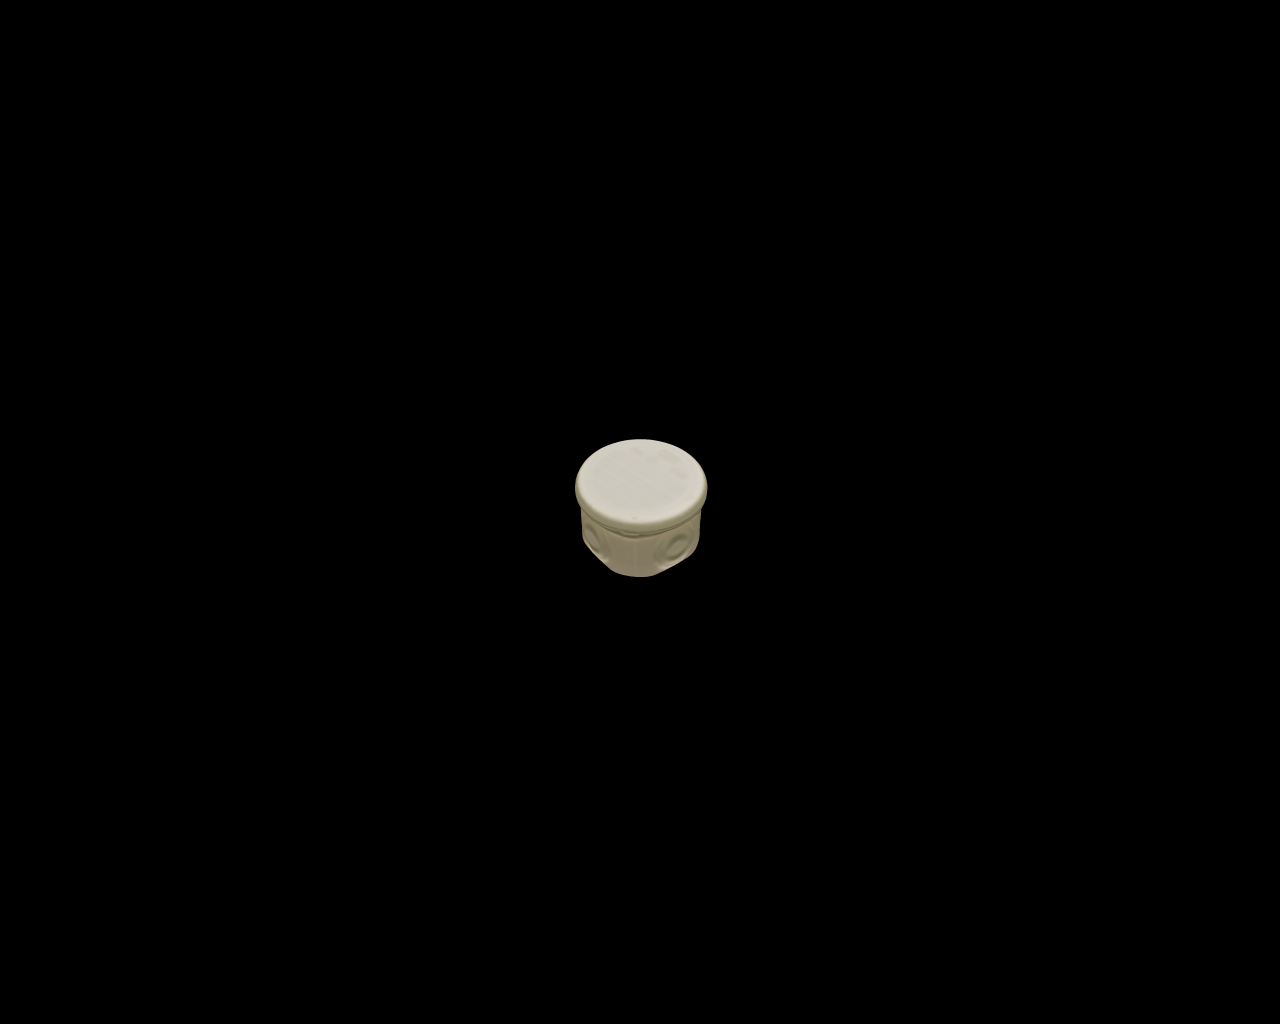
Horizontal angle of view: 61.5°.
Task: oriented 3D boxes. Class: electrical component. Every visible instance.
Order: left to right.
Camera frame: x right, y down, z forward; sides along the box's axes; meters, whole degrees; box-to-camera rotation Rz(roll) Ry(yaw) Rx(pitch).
[{"bbox_3d":[0.001,-0.003,0.650,0.080,0.050,0.080,0,44,0],"label":"electrical component"}]
